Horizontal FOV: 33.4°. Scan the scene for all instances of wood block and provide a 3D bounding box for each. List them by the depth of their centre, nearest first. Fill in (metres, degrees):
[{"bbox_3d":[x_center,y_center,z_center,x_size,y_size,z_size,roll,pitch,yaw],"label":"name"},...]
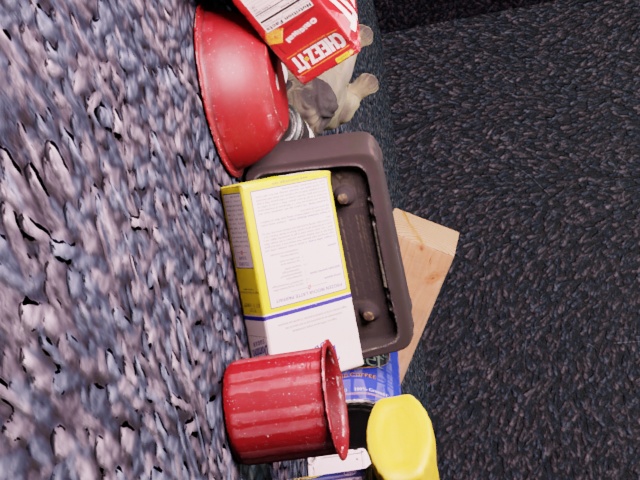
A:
[{"bbox_3d":[0.093,0.079,1.336,0.090,0.090,0.206,-57,167,-68],"label":"wood block"}]

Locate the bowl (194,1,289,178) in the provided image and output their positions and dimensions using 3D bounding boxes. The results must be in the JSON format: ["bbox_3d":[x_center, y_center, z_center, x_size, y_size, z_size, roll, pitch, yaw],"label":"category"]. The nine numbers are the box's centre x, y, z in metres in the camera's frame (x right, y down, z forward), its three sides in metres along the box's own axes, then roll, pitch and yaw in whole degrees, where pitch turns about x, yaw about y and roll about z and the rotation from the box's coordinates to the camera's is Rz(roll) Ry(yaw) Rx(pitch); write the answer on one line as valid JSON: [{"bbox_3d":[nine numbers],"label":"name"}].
[{"bbox_3d":[-0.065,-0.139,0.962,0.162,0.055,0.162,-9,90,-82],"label":"bowl"}]

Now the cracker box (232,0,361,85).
[{"bbox_3d":[-0.048,-0.268,0.933,0.213,0.072,0.164,46,28,-36],"label":"cracker box"}]

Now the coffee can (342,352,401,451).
[{"bbox_3d":[0.037,0.152,1.161,0.140,0.103,0.103,-90,168,-46],"label":"coffee can"}]

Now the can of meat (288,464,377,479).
[{"bbox_3d":[0.017,0.247,0.975,0.102,0.084,0.057,65,17,-60],"label":"can of meat"}]

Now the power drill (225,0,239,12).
[{"bbox_3d":[-0.062,-0.268,1.115,0.187,0.057,0.184,12,69,-82],"label":"power drill"}]

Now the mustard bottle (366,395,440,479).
[{"bbox_3d":[0.087,0.235,0.960,0.096,0.058,0.191,-96,173,-51],"label":"mustard bottle"}]

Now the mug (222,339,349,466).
[{"bbox_3d":[-0.024,0.132,0.832,0.117,0.081,0.093,57,25,-70],"label":"mug"}]

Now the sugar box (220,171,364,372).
[{"bbox_3d":[-0.024,0.033,0.918,0.048,0.093,0.176,2,-78,57],"label":"sugar box"}]
